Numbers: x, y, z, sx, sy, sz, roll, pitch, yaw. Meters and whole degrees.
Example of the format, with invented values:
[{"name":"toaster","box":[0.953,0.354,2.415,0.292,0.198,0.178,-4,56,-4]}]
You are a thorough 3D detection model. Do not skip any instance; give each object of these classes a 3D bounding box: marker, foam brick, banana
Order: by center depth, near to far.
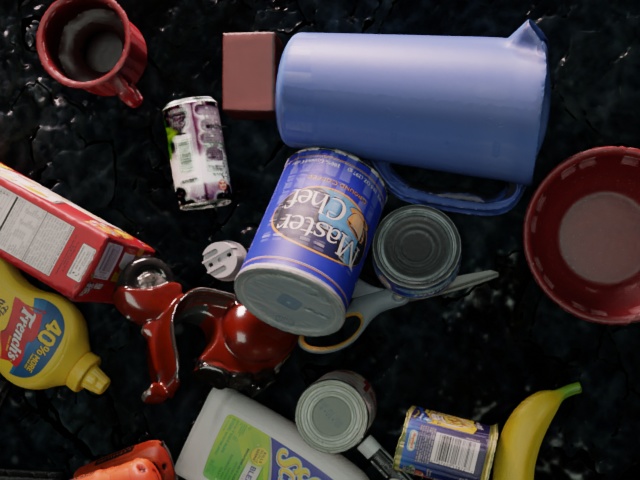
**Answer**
[{"name":"banana","box":[0.194,0.224,0.990,0.070,0.037,0.198,10,89,8]},{"name":"marker","box":[0.083,0.235,1.014,0.020,0.020,0.121,-45,83,3]},{"name":"foam brick","box":[-0.064,-0.157,1.035,0.051,0.053,0.078,-1,86,7]}]

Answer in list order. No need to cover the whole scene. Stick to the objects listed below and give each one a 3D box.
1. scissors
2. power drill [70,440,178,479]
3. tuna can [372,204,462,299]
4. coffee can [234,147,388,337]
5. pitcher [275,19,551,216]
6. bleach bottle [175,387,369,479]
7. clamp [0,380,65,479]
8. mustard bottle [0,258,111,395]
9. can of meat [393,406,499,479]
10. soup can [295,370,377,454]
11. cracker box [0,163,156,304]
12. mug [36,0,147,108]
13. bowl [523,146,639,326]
[{"name":"scissors","box":[0.061,0.040,1.027,0.202,0.016,0.096,-29,84,5]},{"name":"power drill","box":[-0.214,0.237,0.968,0.184,0.187,0.057,-19,87,4]},{"name":"tuna can","box":[0.091,0.010,1.005,0.086,0.034,0.086,-2,72,5]},{"name":"coffee can","box":[-0.006,0.001,0.965,0.103,0.103,0.140,16,57,8]},{"name":"pitcher","box":[0.087,-0.118,0.984,0.243,0.145,0.149,7,76,11]},{"name":"bleach bottle","box":[-0.005,0.232,1.004,0.251,0.068,0.102,26,93,6]},{"name":"clamp","box":[-0.349,0.217,1.060,0.171,0.039,0.120,-22,84,6]},{"name":"mustard bottle","box":[-0.287,0.091,1.049,0.192,0.058,0.096,34,88,7]},{"name":"can of meat","box":[0.115,0.189,0.971,0.084,0.102,0.057,14,89,10]},{"name":"soup can","box":[0.016,0.157,0.984,0.068,0.102,0.068,0,87,7]},{"name":"cracker box","box":[-0.278,-0.017,1.000,0.214,0.164,0.072,28,89,8]},{"name":"mug","box":[-0.210,-0.177,1.039,0.093,0.081,0.117,-39,83,4]},{"name":"bowl","box":[0.267,-0.003,0.982,0.162,0.055,0.162,0,87,7]}]
